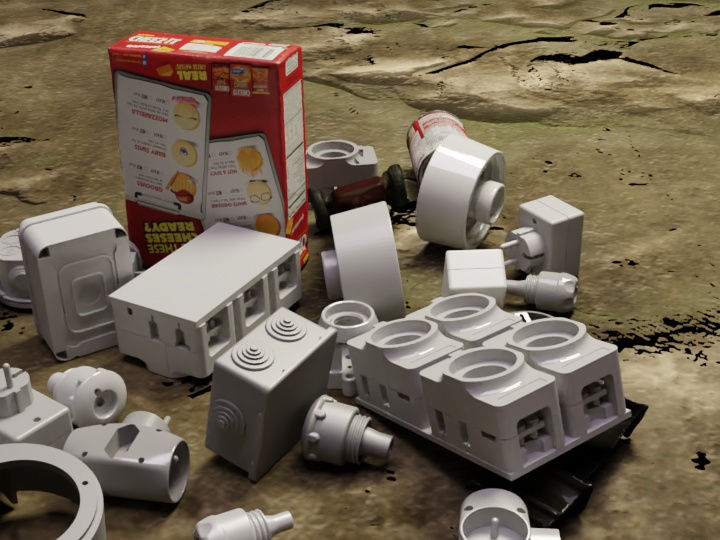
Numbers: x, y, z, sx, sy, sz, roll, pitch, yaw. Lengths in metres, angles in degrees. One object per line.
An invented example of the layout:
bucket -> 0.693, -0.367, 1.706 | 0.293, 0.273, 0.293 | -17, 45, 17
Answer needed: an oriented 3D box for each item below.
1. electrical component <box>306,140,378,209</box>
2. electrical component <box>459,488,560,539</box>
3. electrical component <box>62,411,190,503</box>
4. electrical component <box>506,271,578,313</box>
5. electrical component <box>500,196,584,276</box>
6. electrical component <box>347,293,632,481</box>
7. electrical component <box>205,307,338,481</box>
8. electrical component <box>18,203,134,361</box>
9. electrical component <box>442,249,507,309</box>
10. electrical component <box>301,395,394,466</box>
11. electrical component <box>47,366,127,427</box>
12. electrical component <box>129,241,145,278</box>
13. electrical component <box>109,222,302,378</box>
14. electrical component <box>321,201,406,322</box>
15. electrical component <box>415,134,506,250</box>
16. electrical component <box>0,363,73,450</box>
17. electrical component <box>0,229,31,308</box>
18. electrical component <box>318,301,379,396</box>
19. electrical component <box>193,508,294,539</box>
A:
electrical component -> -0.028, -0.102, 1.142 | 0.089, 0.055, 0.050 | -5, 29, -5
electrical component -> 0.099, 0.173, 0.646 | 0.079, 0.044, 0.077 | 1, 29, 6
electrical component -> -0.156, 0.125, 0.749 | 0.077, 0.043, 0.079 | 4, 29, 11
electrical component -> 0.157, 0.018, 0.937 | 0.061, 0.035, 0.035 | 7, 30, 20
electrical component -> 0.157, -0.022, 0.976 | 0.077, 0.065, 0.047 | -18, 33, -27
electrical component -> 0.084, 0.072, 0.764 | 0.105, 0.060, 0.186 | -21, 20, -27
electrical component -> -0.064, 0.085, 0.762 | 0.048, 0.099, 0.100 | 26, 37, 20
electrical component -> -0.233, 0.008, 0.894 | 0.078, 0.113, 0.057 | -18, 35, -26
electrical component -> 0.095, 0.032, 0.891 | 0.047, 0.065, 0.076 | -2, 58, -1
electrical component -> -0.008, 0.117, 0.756 | 0.062, 0.048, 0.048 | 14, 32, 13
electrical component -> -0.211, 0.093, 0.811 | 0.062, 0.048, 0.048 | 14, 32, 38
electrical component -> -0.224, 0.002, 0.975 | 0.066, 0.048, 0.055 | -2, 36, 0
electrical component -> -0.125, 0.025, 0.910 | 0.089, 0.061, 0.150 | 14, 33, 26
electrical component -> 0.000, 0.000, 0.907 | 0.060, 0.108, 0.108 | -9, 29, -1
electrical component -> 0.104, -0.071, 1.030 | 0.060, 0.108, 0.108 | 19, 35, 22
electrical component -> -0.254, 0.096, 0.774 | 0.083, 0.075, 0.047 | 19, 35, 33
electrical component -> -0.294, -0.003, 0.981 | 0.080, 0.051, 0.080 | -1, 29, 1
electrical component -> -0.009, 0.058, 0.850 | 0.048, 0.055, 0.066 | -2, 29, 0
electrical component -> -0.072, 0.167, 0.679 | 0.061, 0.035, 0.035 | -13, 31, -24
